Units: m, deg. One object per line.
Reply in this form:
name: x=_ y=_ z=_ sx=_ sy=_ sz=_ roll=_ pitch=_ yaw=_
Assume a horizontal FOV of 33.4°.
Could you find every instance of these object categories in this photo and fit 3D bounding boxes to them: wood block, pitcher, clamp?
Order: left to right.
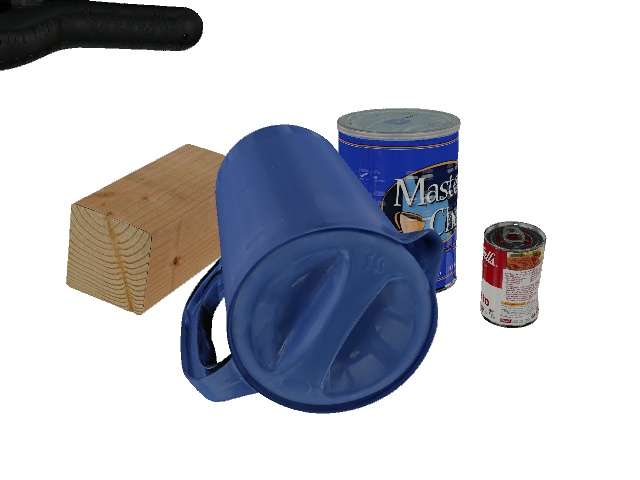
clamp: x=-0.167 y=-0.133 z=0.617 sx=0.171 sy=0.039 sz=0.120 roll=-11 pitch=31 yaw=-29
wood block: x=-0.155 y=-0.018 z=1.076 sx=0.090 sy=0.091 sz=0.205 roll=20 pitch=28 yaw=18
pitcher: x=-0.021 y=0.010 z=0.760 sx=0.149 sy=0.145 sz=0.243 roll=6 pitch=23 yaw=-14

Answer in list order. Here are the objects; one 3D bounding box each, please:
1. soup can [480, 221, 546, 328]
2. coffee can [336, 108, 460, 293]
soup can: x=0.216 y=0.038 z=1.200 sx=0.068 sy=0.102 sz=0.068 roll=-1 pitch=29 yaw=1
coffee can: x=0.066 y=-0.034 z=0.908 sx=0.103 sy=0.140 sz=0.103 roll=-1 pitch=18 yaw=0
